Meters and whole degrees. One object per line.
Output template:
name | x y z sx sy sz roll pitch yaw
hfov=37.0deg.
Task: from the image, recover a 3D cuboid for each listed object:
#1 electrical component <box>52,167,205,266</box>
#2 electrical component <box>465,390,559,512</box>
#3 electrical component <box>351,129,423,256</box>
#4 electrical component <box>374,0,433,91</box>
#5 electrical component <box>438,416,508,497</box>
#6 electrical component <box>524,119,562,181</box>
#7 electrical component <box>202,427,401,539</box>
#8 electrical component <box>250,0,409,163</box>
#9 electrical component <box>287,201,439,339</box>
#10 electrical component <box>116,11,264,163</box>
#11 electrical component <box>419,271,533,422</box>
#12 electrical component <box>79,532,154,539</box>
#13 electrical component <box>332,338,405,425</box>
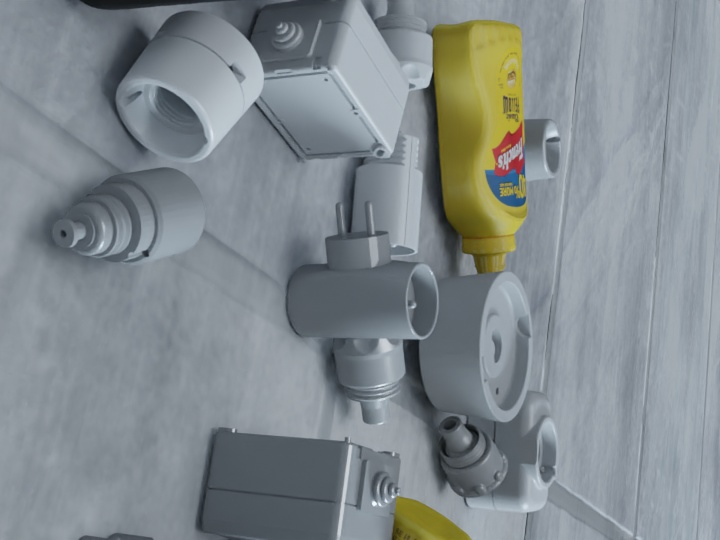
electrical component | -0.101 -0.022 0.466 0.078 0.040 0.040 -21 108 -60
electrical component | 0.122 0.144 0.862 0.054 0.059 0.095 17 74 -61
electrical component | 0.018 -0.053 0.687 0.043 0.043 0.081 21 71 -60
electrical component | 0.026 -0.151 0.705 0.043 0.043 0.062 9 81 -62
electrical component | 0.079 0.135 0.799 0.062 0.048 0.048 59 40 -32
electrical component | 0.142 -0.102 0.917 0.055 0.047 0.055 2 88 -62
electrical component | -0.024 0.118 0.548 0.062 0.096 0.061 32 62 -57
electrical component | -0.020 -0.112 0.597 0.096 0.062 0.061 50 47 -50
electrical component | 0.000 0.000 0.616 0.043 0.077 0.079 -20 107 -60
electrical component | -0.079 -0.083 0.495 0.047 0.055 0.055 -62 141 -37
electrical component | 0.079 0.055 0.781 0.108 0.060 0.108 2 88 -62
electrical component | -0.087 0.150 0.471 0.058 0.057 0.078 -63 142 -41
electrical component | 0.007 0.064 0.665 0.043 0.043 0.062 -33 120 -58
